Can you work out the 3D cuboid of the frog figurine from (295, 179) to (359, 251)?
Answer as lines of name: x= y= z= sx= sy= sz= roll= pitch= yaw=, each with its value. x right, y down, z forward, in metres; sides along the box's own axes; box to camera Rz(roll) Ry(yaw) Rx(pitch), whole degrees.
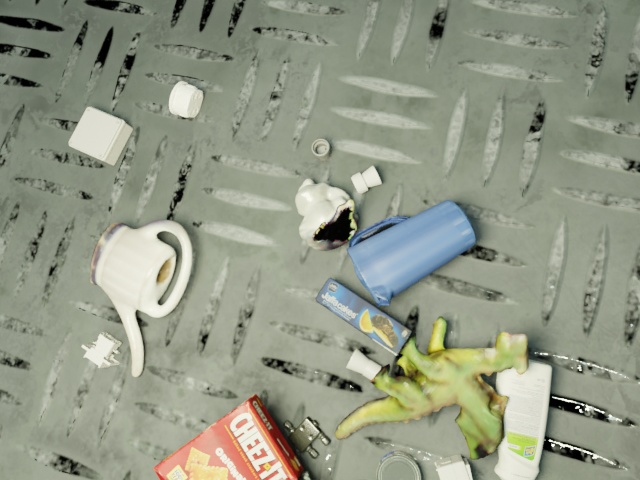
frog figurine: x=0.003 y=-0.056 z=1.115 sx=0.137 sy=0.121 sz=0.162 roll=-57 pitch=40 yaw=5

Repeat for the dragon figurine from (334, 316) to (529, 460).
dragon figurine: x=0.230 y=0.308 z=0.970 sx=0.245 sy=0.122 sz=0.406 roll=42 pitch=104 yaw=20

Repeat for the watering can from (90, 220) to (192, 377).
watering can: x=-0.413 y=0.107 z=1.138 sx=0.225 sy=0.104 sz=0.347 roll=24 pitch=93 yaw=14
